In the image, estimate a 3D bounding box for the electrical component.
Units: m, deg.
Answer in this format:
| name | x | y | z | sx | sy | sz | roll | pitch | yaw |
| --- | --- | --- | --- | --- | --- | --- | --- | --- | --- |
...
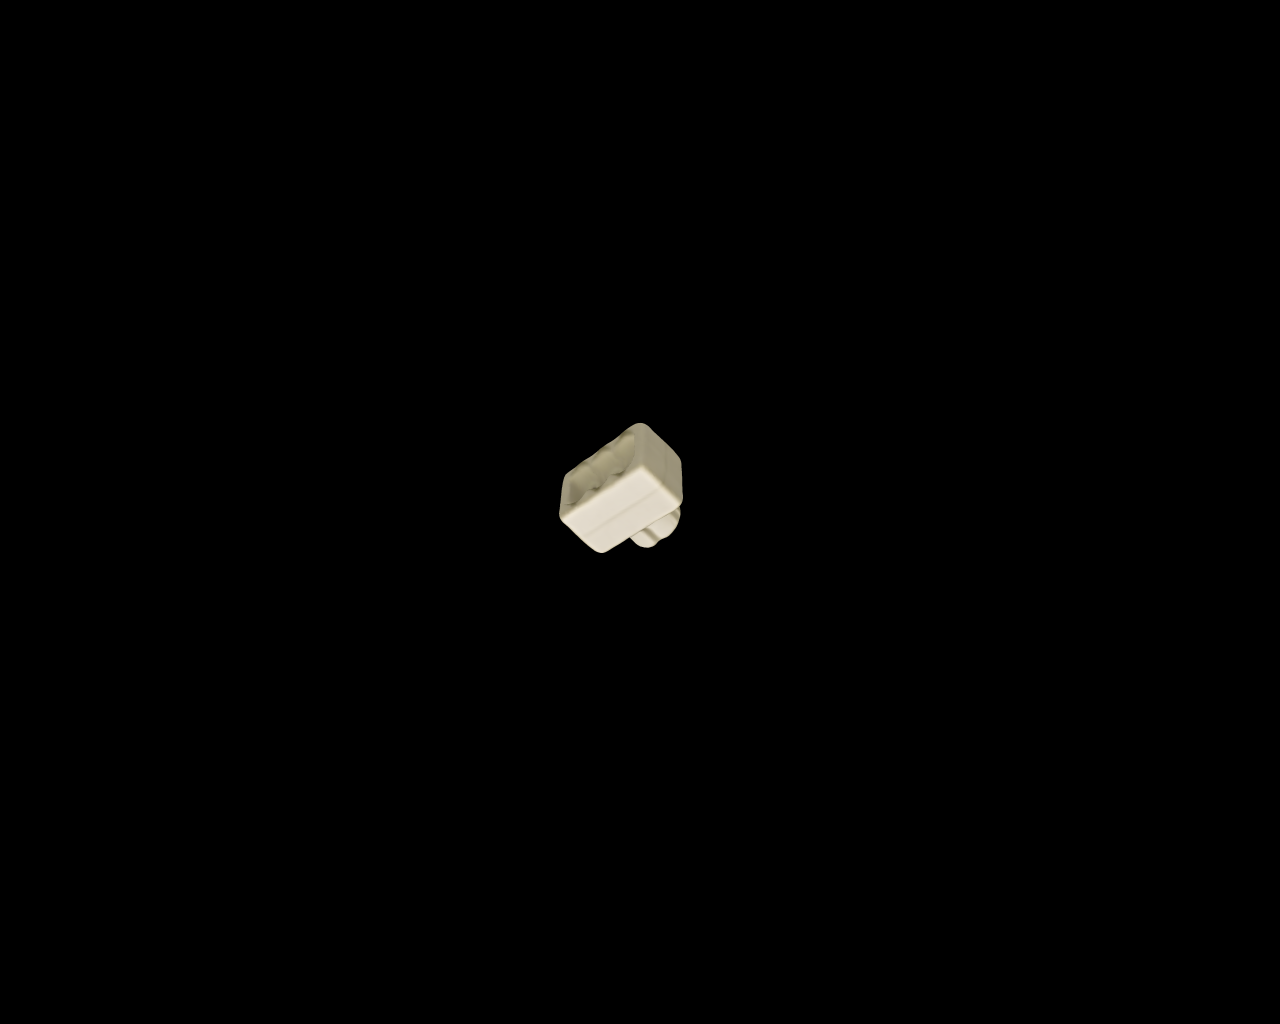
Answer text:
| name | x | y | z | sx | sy | sz | roll | pitch | yaw |
| --- | --- | --- | --- | --- | --- | --- | --- | --- | --- |
| electrical component | 0.001 | -0.003 | 0.650 | 0.065 | 0.047 | 0.076 | -33 | -58 | 24 |
